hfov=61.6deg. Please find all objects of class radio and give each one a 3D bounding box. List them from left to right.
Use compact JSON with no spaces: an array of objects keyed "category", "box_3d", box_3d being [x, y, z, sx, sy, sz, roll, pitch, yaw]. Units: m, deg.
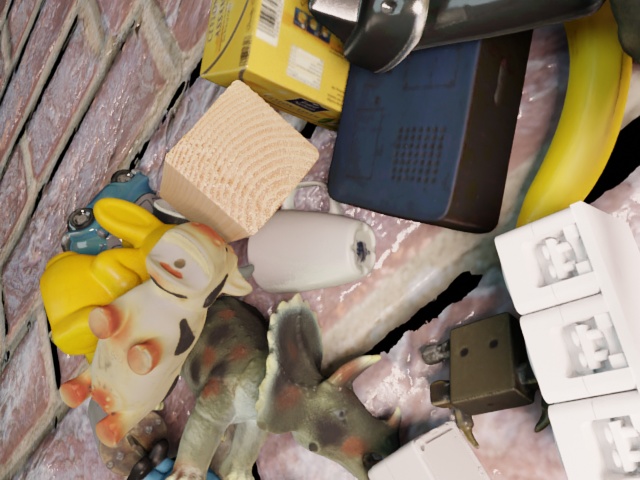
[{"category":"radio","box_3d":[0.089,-0.127,0.439,0.131,0.073,0.229,10,89,46]}]

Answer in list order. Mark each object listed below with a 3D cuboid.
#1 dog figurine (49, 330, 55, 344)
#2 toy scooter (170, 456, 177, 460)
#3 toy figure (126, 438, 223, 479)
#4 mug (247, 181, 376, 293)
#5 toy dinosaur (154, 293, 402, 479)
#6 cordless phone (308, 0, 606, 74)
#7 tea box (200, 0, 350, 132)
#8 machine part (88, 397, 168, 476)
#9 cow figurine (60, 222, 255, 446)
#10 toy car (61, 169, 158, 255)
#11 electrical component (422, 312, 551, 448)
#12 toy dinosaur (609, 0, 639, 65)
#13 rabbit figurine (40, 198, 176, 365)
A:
[{"category":"dog figurine","box_3d":[-0.252,0.074,0.697,0.172,0.121,0.190,46,120,10]},{"category":"toy scooter","box_3d":[-0.167,0.336,0.611,0.184,0.075,0.135,-48,56,30]},{"category":"toy figure","box_3d":[-0.110,0.279,0.519,0.180,0.082,0.089,36,133,13]},{"category":"mug","box_3d":[-0.001,-0.002,0.507,0.107,0.080,0.109,0,78,34]},{"category":"toy dinosaur","box_3d":[-0.097,0.125,0.556,0.405,0.131,0.192,19,79,52]},{"category":"cordless phone","box_3d":[0.092,-0.197,0.356,0.184,0.088,0.146,3,84,33]},{"category":"tea box","box_3d":[-0.012,-0.164,0.475,0.068,0.169,0.098,9,88,43]},{"category":"machine part","box_3d":[-0.244,0.227,0.671,0.243,0.079,0.079,-2,81,63]},{"category":"cow figurine","box_3d":[-0.131,0.068,0.459,0.085,0.127,0.194,36,118,9]},{"category":"toy car","box_3d":[-0.269,-0.016,0.751,0.103,0.161,0.109,25,148,11]},{"category":"electrical component","box_3d":[0.124,0.100,0.387,0.102,0.045,0.078,-33,33,34]},{"category":"toy dinosaur","box_3d":[0.186,-0.145,0.257,0.105,0.198,0.471,-15,71,46]},{"category":"rabbit figurine","box_3d":[-0.191,0.037,0.571,0.173,0.121,0.162,-25,56,-5]}]
